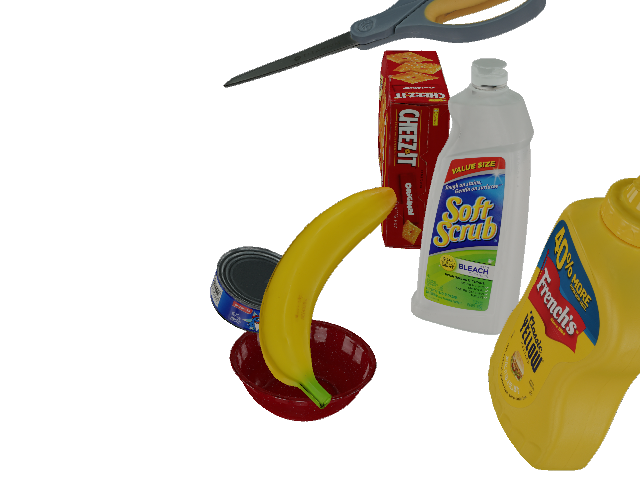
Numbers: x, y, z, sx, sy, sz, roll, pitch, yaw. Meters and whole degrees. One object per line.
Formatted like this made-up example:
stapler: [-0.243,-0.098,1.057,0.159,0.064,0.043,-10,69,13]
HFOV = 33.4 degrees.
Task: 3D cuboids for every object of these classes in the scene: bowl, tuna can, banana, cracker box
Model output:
bowl: [-0.020,0.151,1.184,0.162,0.055,0.162,3,28,-2]
tuna can: [-0.058,0.046,0.987,0.086,0.034,0.086,14,36,-11]
banana: [-0.001,0.031,0.780,0.069,0.197,0.037,21,-33,-1]
cracker box: [0.101,-0.107,1.185,0.072,0.164,0.213,1,24,2]

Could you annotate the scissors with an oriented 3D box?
scissors: [0.039,-0.143,0.665,0.202,0.096,0.016,-6,-41,21]

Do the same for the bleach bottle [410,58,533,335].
bleach bottle: [0.138,-0.041,0.967,0.103,0.251,0.068,13,30,26]

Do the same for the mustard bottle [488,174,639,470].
mustard bottle: [0.148,0.035,0.577,0.058,0.096,0.192,4,-45,-12]
